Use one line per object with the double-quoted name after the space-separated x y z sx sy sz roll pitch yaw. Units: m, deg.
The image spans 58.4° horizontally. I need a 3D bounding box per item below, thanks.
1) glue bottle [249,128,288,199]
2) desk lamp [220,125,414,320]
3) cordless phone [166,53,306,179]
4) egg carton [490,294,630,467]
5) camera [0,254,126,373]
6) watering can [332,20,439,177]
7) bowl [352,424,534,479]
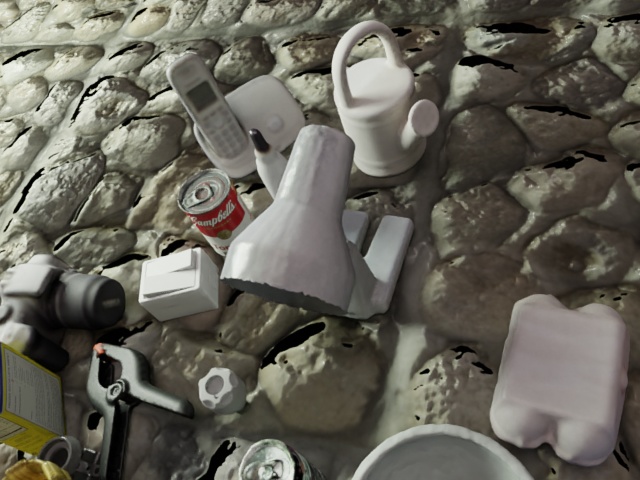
-0.048 -0.070 0.677 0.037 0.173 0.078 -32 53 -4 "glue bottle"
0.005 0.002 0.584 0.117 0.214 0.203 9 60 24 "desk lamp"
-0.112 -0.186 0.770 0.148 0.185 0.094 -39 53 -9 "cordless phone"
0.219 0.122 0.520 0.107 0.070 0.150 9 60 24 "egg carton"
-0.325 0.085 0.709 0.136 0.101 0.143 1 57 19 "camera"
0.074 -0.173 0.693 0.172 0.194 0.101 19 65 29 "watering can"
0.104 0.244 0.472 0.167 0.075 0.167 -9 55 13 "bowl"
